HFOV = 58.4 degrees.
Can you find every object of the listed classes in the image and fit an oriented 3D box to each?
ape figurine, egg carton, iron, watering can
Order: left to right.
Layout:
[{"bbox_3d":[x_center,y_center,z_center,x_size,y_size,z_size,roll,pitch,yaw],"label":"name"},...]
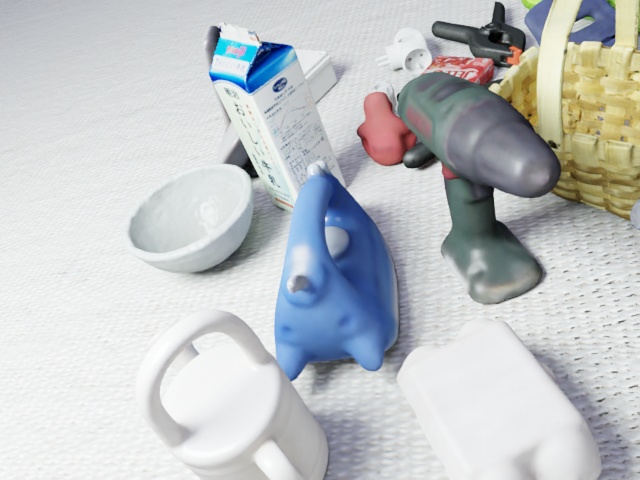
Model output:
[{"bbox_3d":[-0.075,0.125,0.434,0.172,0.194,0.101,9,51,31],"label":"watering can"},{"bbox_3d":[0.005,0.002,0.565,0.118,0.142,0.258,-11,43,14],"label":"iron"},{"bbox_3d":[0.081,-0.147,0.723,0.077,0.092,0.076,2,48,26],"label":"ape figurine"},{"bbox_3d":[0.129,0.130,0.431,0.107,0.070,0.150,-26,42,-3],"label":"egg carton"}]

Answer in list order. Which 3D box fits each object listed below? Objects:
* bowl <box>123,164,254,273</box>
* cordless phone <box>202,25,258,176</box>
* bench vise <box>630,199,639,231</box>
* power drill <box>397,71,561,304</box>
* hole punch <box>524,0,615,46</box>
[{"bbox_3d":[-0.149,-0.015,0.703,0.167,0.075,0.167,-13,43,12],"label":"bowl"},{"bbox_3d":[-0.130,-0.184,0.786,0.094,0.185,0.147,-13,43,12],"label":"cordless phone"},{"bbox_3d":[0.343,-0.041,0.398,0.207,0.220,0.121,-20,42,4],"label":"bench vise"},{"bbox_3d":[0.140,-0.045,0.502,0.075,0.209,0.229,-24,41,-1],"label":"power drill"},{"bbox_3d":[0.331,-0.264,0.732,0.109,0.091,0.100,-30,42,-7],"label":"hole punch"}]
